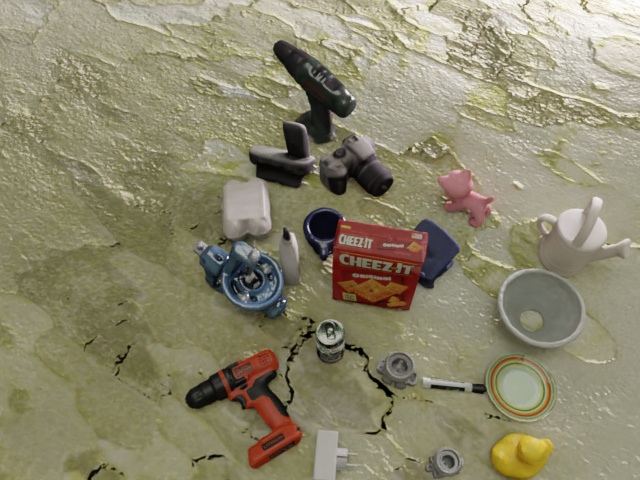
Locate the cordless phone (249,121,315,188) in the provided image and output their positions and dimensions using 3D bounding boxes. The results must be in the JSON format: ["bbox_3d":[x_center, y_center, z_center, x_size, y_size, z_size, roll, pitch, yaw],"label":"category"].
[{"bbox_3d":[-0.087,-0.211,1.270,0.147,0.185,0.094,11,60,7],"label":"cordless phone"}]

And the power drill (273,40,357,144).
[{"bbox_3d":[-0.017,-0.331,1.326,0.229,0.208,0.076,37,67,20],"label":"power drill"}]

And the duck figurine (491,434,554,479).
[{"bbox_3d":[0.352,0.369,0.989,0.104,0.086,0.077,-11,60,-6],"label":"duck figurine"}]

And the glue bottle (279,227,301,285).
[{"bbox_3d":[-0.062,0.021,1.142,0.037,0.173,0.078,-6,60,-3],"label":"glue bottle"}]

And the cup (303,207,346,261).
[{"bbox_3d":[0.011,0.004,1.197,0.091,0.095,0.118,1,60,1],"label":"cup"}]

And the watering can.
[{"bbox_3d":[0.526,-0.011,1.146,0.172,0.194,0.101,7,60,5],"label":"watering can"}]

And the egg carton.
[{"bbox_3d":[-0.162,-0.068,1.255,0.107,0.069,0.150,-7,60,-3],"label":"egg carton"}]

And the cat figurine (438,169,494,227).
[{"bbox_3d":[0.318,-0.104,1.245,0.127,0.118,0.067,30,65,17],"label":"cat figurine"}]

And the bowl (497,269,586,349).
[{"bbox_3d":[0.425,0.144,1.125,0.167,0.075,0.167,0,60,0],"label":"bowl"}]

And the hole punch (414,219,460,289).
[{"bbox_3d":[0.222,0.028,1.185,0.101,0.091,0.108,-38,66,-19],"label":"hole punch"}]

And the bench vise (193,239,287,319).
[{"bbox_3d":[-0.165,0.060,1.093,0.207,0.220,0.121,14,61,8],"label":"bench vise"}]

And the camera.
[{"bbox_3d":[0.089,-0.159,1.288,0.143,0.101,0.136,-33,65,-17],"label":"camera"}]
